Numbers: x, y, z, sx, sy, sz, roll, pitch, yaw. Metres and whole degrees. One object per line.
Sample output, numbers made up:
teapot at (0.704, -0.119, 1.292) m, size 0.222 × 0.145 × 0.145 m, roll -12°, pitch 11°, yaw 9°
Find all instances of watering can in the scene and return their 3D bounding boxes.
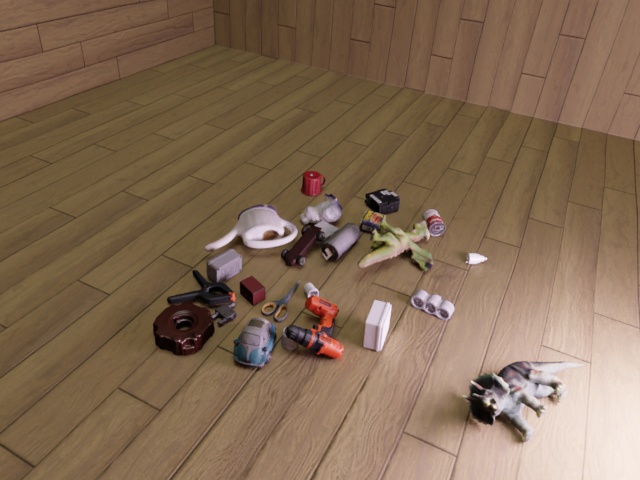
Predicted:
watering can at (-0.262, -0.040, 1.924) m, size 0.348 × 0.101 × 0.229 m, roll -6°, pitch 35°, yaw -15°

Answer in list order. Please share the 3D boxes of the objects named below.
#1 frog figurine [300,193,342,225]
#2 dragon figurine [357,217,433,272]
frog figurine at (0.006, -0.104, 2.068) m, size 0.120 × 0.160 × 0.139 m, roll 49°, pitch -7°, yaw -35°
dragon figurine at (0.305, 0.037, 1.892) m, size 0.243 × 0.119 × 0.419 m, roll 23°, pitch 40°, yaw 12°
